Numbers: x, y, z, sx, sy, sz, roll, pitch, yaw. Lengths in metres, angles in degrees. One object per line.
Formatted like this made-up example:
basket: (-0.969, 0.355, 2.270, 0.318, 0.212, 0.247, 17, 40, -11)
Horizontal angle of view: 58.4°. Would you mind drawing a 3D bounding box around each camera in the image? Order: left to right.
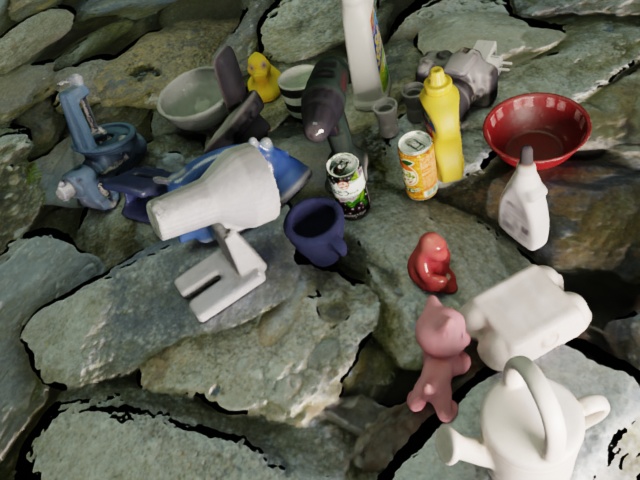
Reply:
camera: (0.223, -0.269, 1.007, 0.142, 0.101, 0.137, 22, 61, 30)

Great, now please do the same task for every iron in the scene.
iron: (-0.144, -0.106, 0.958, 0.258, 0.142, 0.118, -28, 50, -7)

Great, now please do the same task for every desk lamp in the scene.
desk lamp: (-0.146, -0.015, 0.839, 0.203, 0.214, 0.117, -36, 51, -13)

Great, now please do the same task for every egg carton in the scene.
egg carton: (0.256, 0.099, 0.724, 0.150, 0.069, 0.107, -28, 50, -7)

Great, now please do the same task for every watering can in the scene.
watering can: (0.207, 0.192, 0.582, 0.173, 0.194, 0.100, -35, 51, -12)

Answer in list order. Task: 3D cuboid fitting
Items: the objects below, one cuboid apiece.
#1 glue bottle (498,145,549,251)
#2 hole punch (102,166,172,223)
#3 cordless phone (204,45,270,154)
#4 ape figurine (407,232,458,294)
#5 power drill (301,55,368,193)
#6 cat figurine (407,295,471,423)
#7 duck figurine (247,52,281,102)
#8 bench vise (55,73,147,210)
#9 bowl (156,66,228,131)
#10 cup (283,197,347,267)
glue bottle: (0.278, -0.062, 0.778, 0.037, 0.173, 0.078, -32, 50, -10)
hole punch: (-0.320, -0.097, 1.036, 0.108, 0.091, 0.101, 12, 57, 25)
cordless phone: (-0.175, -0.248, 1.053, 0.094, 0.185, 0.148, 11, 56, 24)
ape figurine: (0.157, 0.026, 0.797, 0.076, 0.092, 0.078, 16, 58, 27)
power drill: (0.023, -0.178, 0.923, 0.075, 0.209, 0.229, -6, 51, 12)
cat figurine: (0.143, 0.137, 0.694, 0.067, 0.118, 0.128, 8, 55, 22)
duck figurine: (-0.121, -0.348, 1.182, 0.077, 0.086, 0.104, -12, 50, 7)
bench vise: (-0.412, -0.174, 1.041, 0.121, 0.220, 0.207, -5, 51, 13)
bowl: (-0.241, -0.275, 1.167, 0.167, 0.075, 0.167, -8, 51, 10)
cup: (0.008, 0.003, 0.857, 0.092, 0.095, 0.117, -38, 52, -14)
